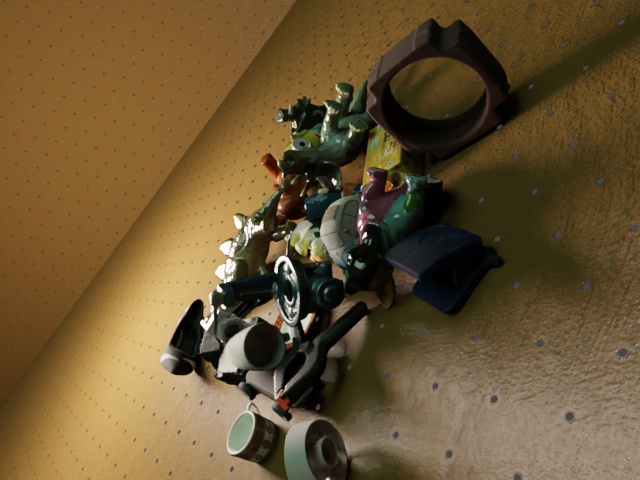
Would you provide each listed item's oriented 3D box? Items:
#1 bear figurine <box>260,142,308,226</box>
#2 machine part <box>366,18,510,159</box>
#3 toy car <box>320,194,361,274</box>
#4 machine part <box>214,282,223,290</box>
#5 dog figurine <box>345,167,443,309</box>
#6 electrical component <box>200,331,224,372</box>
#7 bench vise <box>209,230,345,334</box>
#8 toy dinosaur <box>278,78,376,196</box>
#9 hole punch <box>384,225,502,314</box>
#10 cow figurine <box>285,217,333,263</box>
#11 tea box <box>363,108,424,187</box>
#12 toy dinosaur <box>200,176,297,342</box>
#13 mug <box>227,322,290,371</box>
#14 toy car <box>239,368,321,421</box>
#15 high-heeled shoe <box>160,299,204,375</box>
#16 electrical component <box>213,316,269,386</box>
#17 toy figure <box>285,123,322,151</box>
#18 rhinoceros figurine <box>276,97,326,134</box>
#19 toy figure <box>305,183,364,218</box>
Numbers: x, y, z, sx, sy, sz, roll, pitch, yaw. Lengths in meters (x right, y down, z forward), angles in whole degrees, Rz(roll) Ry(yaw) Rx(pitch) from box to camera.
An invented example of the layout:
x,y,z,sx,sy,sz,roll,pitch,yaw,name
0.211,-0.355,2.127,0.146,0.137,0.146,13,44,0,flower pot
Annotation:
x,y,z,sx,sy,sz,roll,pitch,yaw,name
-0.077,-0.133,1.307,0.120,0.131,0.196,-21,31,16,bear figurine
0.197,-0.251,0.910,0.201,0.201,0.087,-31,33,40,machine part
0.056,-0.023,0.973,0.109,0.103,0.161,-16,57,53,toy car
-0.240,0.107,1.395,0.084,0.039,0.139,-21,43,60,machine part
0.112,-0.005,0.875,0.109,0.191,0.219,20,102,26,dog figurine
-0.223,0.220,1.144,0.048,0.119,0.075,-13,41,11,electrical component
-0.075,0.079,0.923,0.224,0.240,0.128,-147,55,-60,bench vise
0.057,-0.235,1.202,0.405,0.131,0.192,-52,-13,-48,toy dinosaur
0.168,0.026,0.768,0.116,0.092,0.142,-52,23,-4,hole punch
-0.001,-0.002,1.100,0.098,0.068,0.167,-51,27,-5,cow figurine
0.145,-0.165,1.044,0.098,0.068,0.170,-30,36,40,tea box
-0.171,0.060,1.244,0.471,0.105,0.199,-64,29,6,toy dinosaur
-0.114,0.189,0.964,0.109,0.080,0.107,-23,1,-40,mug
-0.069,0.252,0.928,0.089,0.053,0.202,-43,22,-25,toy car
-0.319,0.232,1.306,0.145,0.086,0.249,-67,14,1,high-heeled shoe
-0.148,0.223,1.086,0.115,0.058,0.134,-20,43,46,electrical component
-0.012,-0.221,1.278,0.180,0.082,0.089,-45,-22,-41,toy figure
-0.019,-0.309,1.363,0.073,0.190,0.112,11,110,60,rhinoceros figurine
0.045,-0.082,1.079,0.155,0.064,0.058,-11,58,22,toy figure
